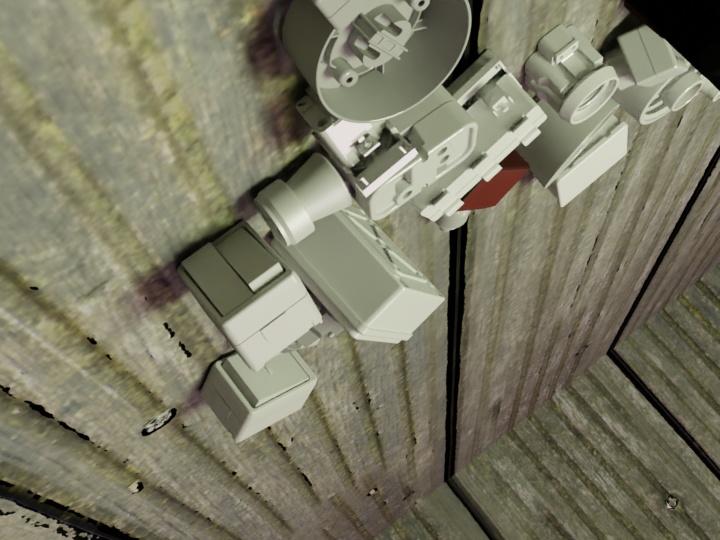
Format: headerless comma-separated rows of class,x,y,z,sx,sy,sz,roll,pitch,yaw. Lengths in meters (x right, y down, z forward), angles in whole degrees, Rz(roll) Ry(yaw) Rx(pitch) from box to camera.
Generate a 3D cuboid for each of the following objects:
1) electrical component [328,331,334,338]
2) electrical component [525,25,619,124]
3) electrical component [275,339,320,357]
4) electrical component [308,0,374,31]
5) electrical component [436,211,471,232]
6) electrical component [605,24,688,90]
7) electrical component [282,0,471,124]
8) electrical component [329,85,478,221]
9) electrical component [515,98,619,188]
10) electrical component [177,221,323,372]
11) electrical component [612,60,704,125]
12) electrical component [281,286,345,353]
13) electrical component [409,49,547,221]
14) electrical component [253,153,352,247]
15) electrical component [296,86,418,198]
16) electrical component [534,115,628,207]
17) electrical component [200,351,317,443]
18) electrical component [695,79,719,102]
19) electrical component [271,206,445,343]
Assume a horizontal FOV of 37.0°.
electrical component,-0.004,0.026,0.938,0.079,0.077,0.044,-41,162,7
electrical component,0.175,-0.158,0.885,0.058,0.057,0.078,-38,162,-4
electrical component,-0.073,0.056,0.937,0.065,0.044,0.044,-22,155,-31
electrical component,-0.011,-0.166,0.519,0.066,0.047,0.077,-42,162,6
electrical component,0.083,-0.053,0.991,0.035,0.035,0.061,-34,163,-17
electrical component,0.246,-0.187,0.969,0.077,0.047,0.066,-22,178,26
electrical component,0.008,-0.134,0.603,0.099,0.064,0.099,-35,162,-14
electrical component,0.027,-0.089,0.757,0.095,0.059,0.053,-36,162,-10
electrical component,0.189,-0.125,0.977,0.099,0.064,0.099,-35,161,-14
electrical component,-0.082,0.011,0.750,0.062,0.096,0.061,-37,134,-10
electrical component,0.298,-0.189,1.045,0.108,0.060,0.108,-35,162,-13
electrical component,-0.053,0.031,0.875,0.057,0.058,0.078,-35,123,20
electrical component,0.078,-0.099,0.825,0.121,0.063,0.079,-43,161,11
electrical component,-0.040,-0.048,0.746,0.055,0.045,0.045,-36,162,-10
electrical component,-0.005,-0.088,0.677,0.042,0.081,0.063,-41,133,1
electrical component,0.217,-0.119,1.074,0.100,0.048,0.100,-40,162,2
electrical component,-0.086,0.101,0.981,0.096,0.061,0.061,-25,156,-38
electrical component,0.352,-0.202,1.117,0.043,0.062,0.043,-35,161,-14
electrical component,0.000,0.000,0.836,0.056,0.108,0.109,-46,161,11
